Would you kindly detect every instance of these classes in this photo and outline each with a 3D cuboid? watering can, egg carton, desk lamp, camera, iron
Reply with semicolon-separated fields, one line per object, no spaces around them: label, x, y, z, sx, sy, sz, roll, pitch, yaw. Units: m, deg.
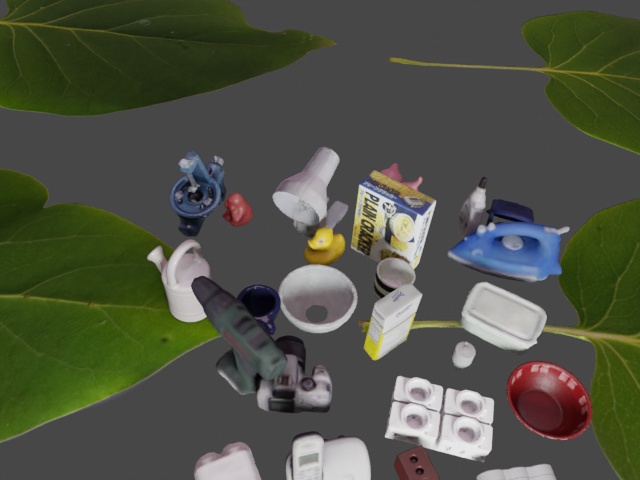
watering can;-0.281;0.074;1.181;0.172;0.194;0.101;11;49;6
egg carton;-0.151;0.424;0.968;0.107;0.069;0.150;-17;52;-18
desk lamp;-0.015;-0.099;1.338;0.117;0.214;0.203;23;51;16
camera;-0.047;0.253;1.104;0.143;0.101;0.137;3;49;-1
iron;0.437;0.006;1.326;0.258;0.141;0.118;6;49;1

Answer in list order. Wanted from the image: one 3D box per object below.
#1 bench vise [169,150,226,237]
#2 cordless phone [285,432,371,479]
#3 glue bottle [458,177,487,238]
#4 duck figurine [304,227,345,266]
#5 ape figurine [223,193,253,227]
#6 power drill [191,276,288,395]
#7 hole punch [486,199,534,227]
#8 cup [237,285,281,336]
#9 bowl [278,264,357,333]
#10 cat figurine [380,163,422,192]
bench vise;-0.293;-0.144;1.353;0.121;0.220;0.207;1;49;-3
cordless phone;0.015;0.366;0.954;0.148;0.185;0.094;-12;51;-13
glue bottle;0.374;-0.085;1.379;0.037;0.173;0.078;-2;49;-5
duck figurine;0.012;0.005;1.334;0.105;0.086;0.077;-23;54;-22
ape figurine;-0.202;-0.079;1.387;0.076;0.092;0.077;0;49;-4
power drill;-0.155;0.193;1.077;0.229;0.208;0.076;36;56;25
hole punch;0.471;-0.063;1.422;0.108;0.091;0.101;17;50;10
cup;-0.120;0.163;1.181;0.092;0.095;0.117;-21;53;-20
bowl;-0.007;0.138;1.224;0.167;0.075;0.167;2;49;-2
cat figurine;0.197;-0.141;1.453;0.128;0.118;0.067;1;49;-3
